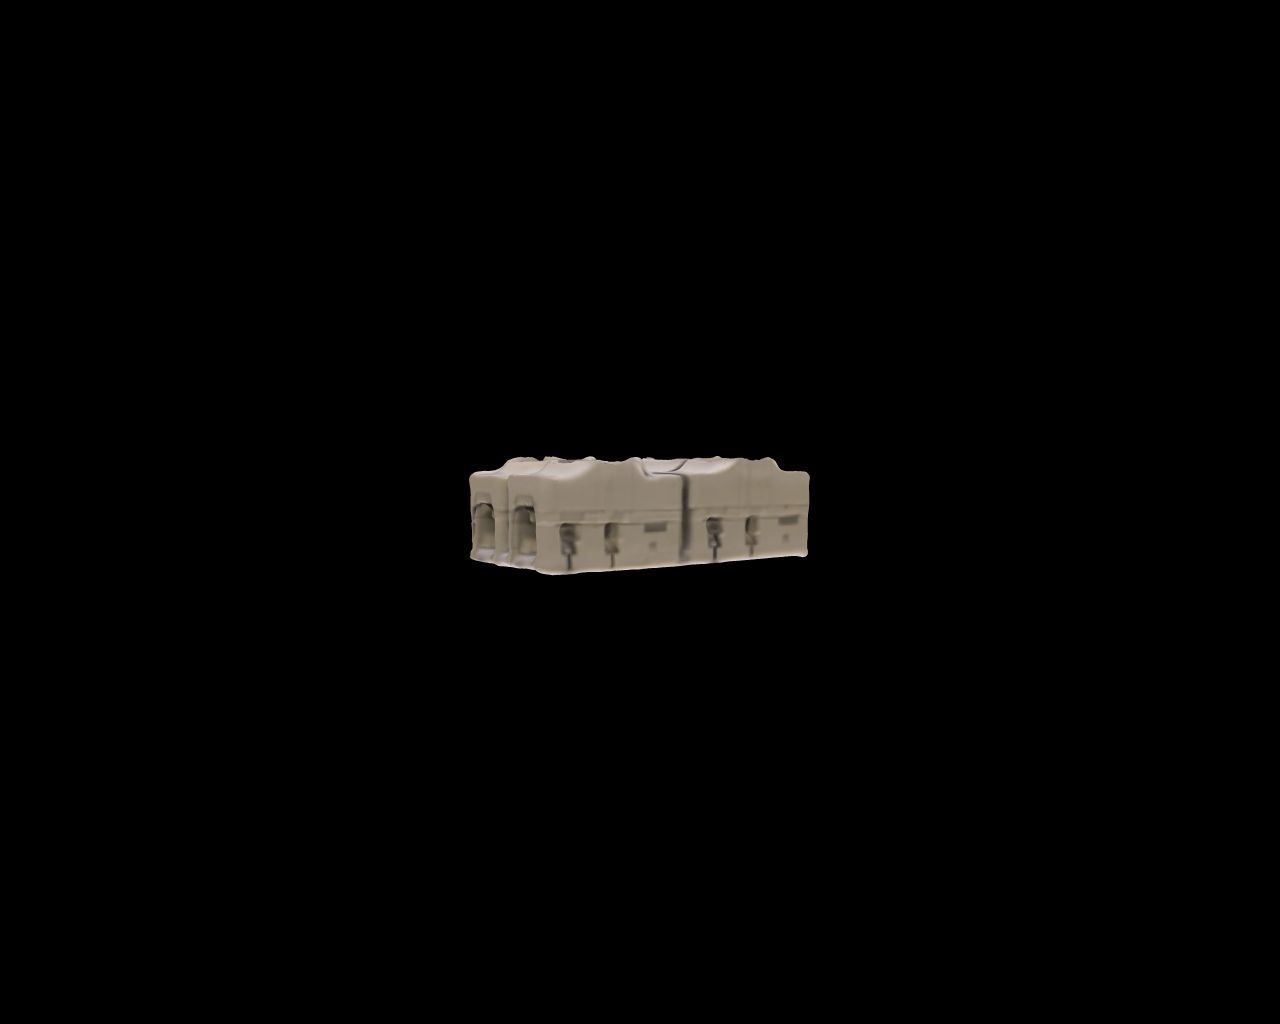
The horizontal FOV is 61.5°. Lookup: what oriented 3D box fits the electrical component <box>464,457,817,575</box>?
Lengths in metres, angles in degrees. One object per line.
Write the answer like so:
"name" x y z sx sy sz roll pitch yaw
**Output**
"electrical component" 0.001 -0.003 0.650 0.186 0.060 0.105 -2 4 -31
